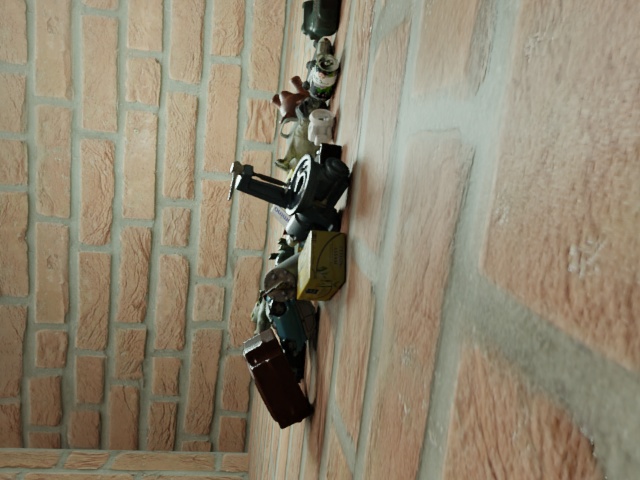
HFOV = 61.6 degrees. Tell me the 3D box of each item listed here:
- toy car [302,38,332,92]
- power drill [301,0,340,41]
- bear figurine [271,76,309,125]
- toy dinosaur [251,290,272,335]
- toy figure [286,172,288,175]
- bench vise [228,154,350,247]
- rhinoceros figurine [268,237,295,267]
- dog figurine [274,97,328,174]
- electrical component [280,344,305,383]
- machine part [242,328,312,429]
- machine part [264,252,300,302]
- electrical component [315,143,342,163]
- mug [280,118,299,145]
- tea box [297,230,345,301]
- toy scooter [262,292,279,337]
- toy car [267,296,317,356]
[{"bbox_3d":[-0.005,-0.448,1.391,0.202,0.056,0.073,141,139,-76],"label":"toy car"},{"bbox_3d":[0.009,-0.608,1.343,0.207,0.086,0.232,176,96,-73],"label":"power drill"},{"bbox_3d":[-0.082,-0.389,1.517,0.120,0.132,0.196,-42,-1,16],"label":"bear figurine"},{"bbox_3d":[-0.126,0.193,1.573,0.404,0.131,0.192,118,153,-69],"label":"toy dinosaur"},{"bbox_3d":[-0.063,-0.219,1.553,0.180,0.082,0.089,-133,52,-76],"label":"toy figure"},{"bbox_3d":[-0.061,-0.084,1.027,0.223,0.240,0.129,-49,30,49],"label":"bench vise"},{"bbox_3d":[-0.071,0.052,1.384,0.073,0.112,0.190,-42,21,35],"label":"rhinoceros figurine"},{"bbox_3d":[-0.030,-0.259,1.379,0.172,0.121,0.190,180,109,-79],"label":"dog figurine"},{"bbox_3d":[-0.076,0.312,1.428,0.134,0.058,0.114,161,115,-81],"label":"electrical component"},{"bbox_3d":[-0.103,0.316,1.241,0.201,0.087,0.201,-173,59,-81],"label":"machine part"},{"bbox_3d":[-0.060,0.079,1.197,0.243,0.079,0.079,-30,-52,-70],"label":"machine part"},{"bbox_3d":[0.012,-0.156,1.148,0.119,0.048,0.074,164,111,-79],"label":"electrical component"},{"bbox_3d":[-0.047,-0.299,1.440,0.081,0.109,0.107,-87,20,-51],"label":"mug"},{"bbox_3d":[0.000,0.054,1.043,0.169,0.068,0.098,122,151,-69],"label":"tea box"},{"bbox_3d":[-0.091,0.177,1.350,0.075,0.135,0.184,-36,30,22],"label":"toy scooter"},{"bbox_3d":[-0.058,0.176,1.231,0.109,0.103,0.161,142,108,-82],"label":"toy car"}]
